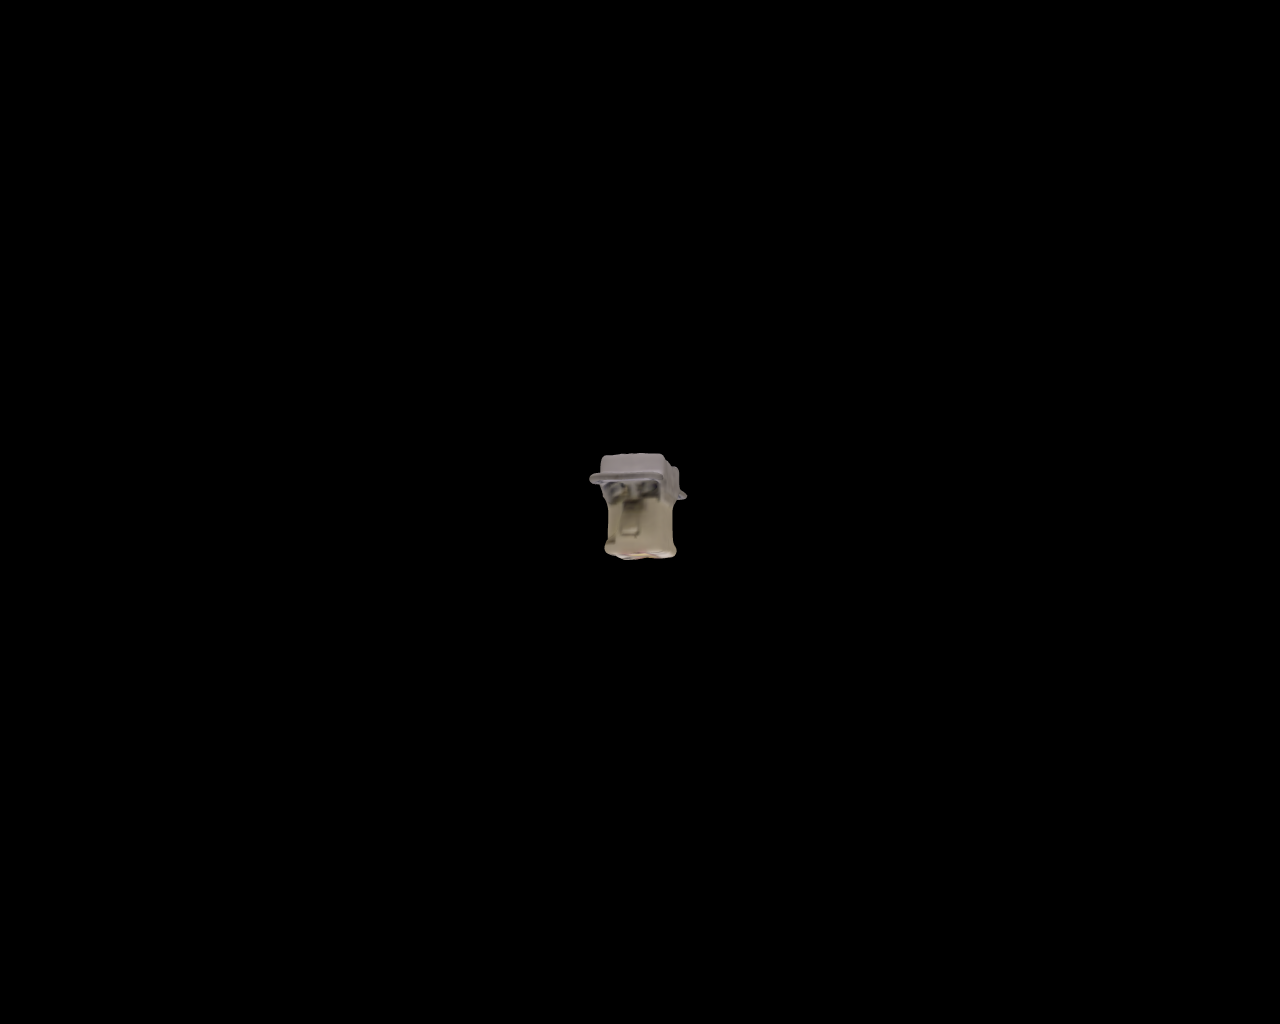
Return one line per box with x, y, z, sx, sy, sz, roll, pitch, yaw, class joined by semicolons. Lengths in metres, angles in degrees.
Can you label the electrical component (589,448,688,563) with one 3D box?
0.001;-0.003;0.650;0.042;0.063;0.081;-3;-10;15;electrical component
